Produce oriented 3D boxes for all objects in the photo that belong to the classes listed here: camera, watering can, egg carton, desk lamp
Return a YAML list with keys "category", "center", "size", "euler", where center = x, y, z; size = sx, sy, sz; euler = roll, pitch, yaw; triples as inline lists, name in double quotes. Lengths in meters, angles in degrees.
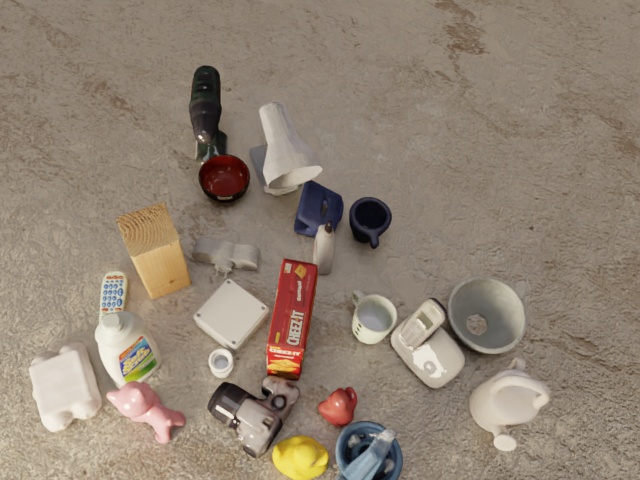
- category: "camera"
  center: [-0.125, 0.303, 1.047]
  size: [0.136, 0.101, 0.143]
  euler: [29, 64, 9]
- category: "watering can"
  center: [0.354, 0.297, 1.052]
  size: [0.101, 0.194, 0.173]
  euler: [2, 63, -5]
- category: "egg carton"
  center: [-0.464, 0.266, 1.044]
  size: [0.107, 0.069, 0.150]
  euler: [-21, 67, -16]
- category: "desk lamp"
  center: [-0.084, -0.181, 1.234]
  size: [0.118, 0.213, 0.203]
  euler: [-17, 66, -14]

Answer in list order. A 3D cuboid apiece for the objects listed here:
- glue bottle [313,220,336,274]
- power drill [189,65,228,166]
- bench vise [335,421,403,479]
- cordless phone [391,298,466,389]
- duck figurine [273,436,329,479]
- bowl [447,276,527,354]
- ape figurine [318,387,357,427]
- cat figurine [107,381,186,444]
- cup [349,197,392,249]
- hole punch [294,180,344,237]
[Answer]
- category: "glue bottle"
  center: [0.011, 0.004, 1.173]
  size: [0.037, 0.173, 0.078]
  euler: [-2, 63, -7]
- category: "power drill"
  center: [-0.244, -0.255, 1.256]
  size: [0.075, 0.208, 0.229]
  euler: [-3, 63, -7]
- category: "bench vise"
  center: [0.077, 0.395, 0.956]
  size: [0.121, 0.220, 0.207]
  euler: [17, 63, 3]
- category: "cordless phone"
  center: [0.220, 0.193, 1.094]
  size: [0.094, 0.185, 0.147]
  euler: [-37, 72, -22]
- category: "duck figurine"
  center: [-0.032, 0.386, 1.023]
  size: [0.104, 0.086, 0.077]
  euler: [9, 62, -2]
- category: "bowl"
  center: [0.335, 0.163, 1.185]
  size: [0.167, 0.075, 0.167]
  euler: [3, 63, -5]
- category: "ape figurine"
  center: [0.036, 0.306, 1.068]
  size: [0.078, 0.092, 0.076]
  euler: [-6, 64, -9]
- category: "cat figurine"
  center: [-0.309, 0.298, 1.018]
  size: [0.127, 0.118, 0.067]
  euler: [31, 64, 10]
- category: "cup"
  center: [0.105, -0.022, 1.241]
  size: [0.092, 0.095, 0.117]
  euler: [-5, 64, -9]
- category: "hole punch"
  center: [0.001, -0.067, 1.255]
  size: [0.101, 0.091, 0.109]
  euler: [12, 62, 0]
